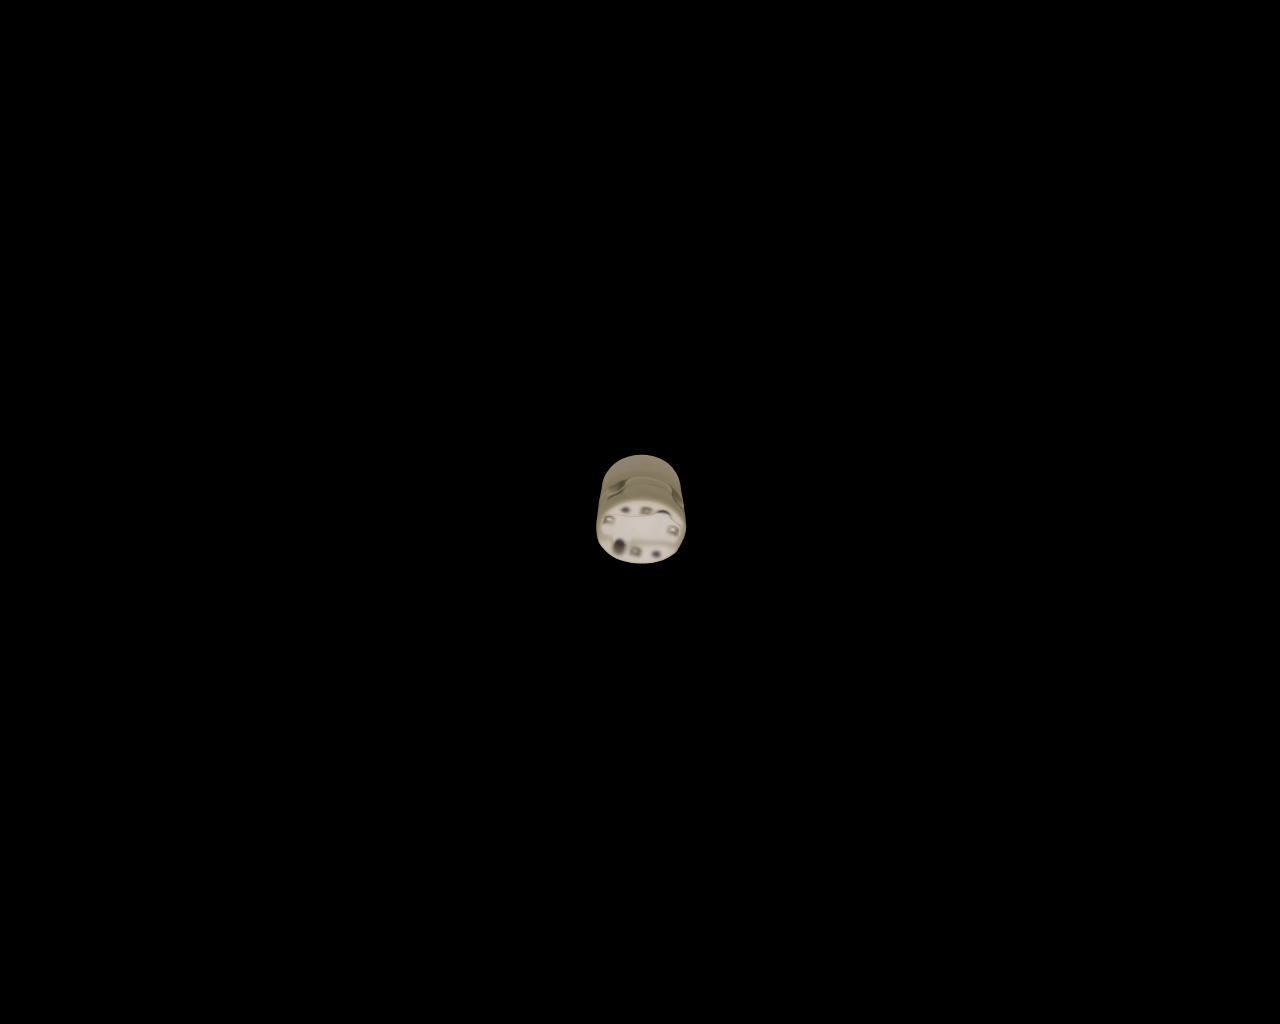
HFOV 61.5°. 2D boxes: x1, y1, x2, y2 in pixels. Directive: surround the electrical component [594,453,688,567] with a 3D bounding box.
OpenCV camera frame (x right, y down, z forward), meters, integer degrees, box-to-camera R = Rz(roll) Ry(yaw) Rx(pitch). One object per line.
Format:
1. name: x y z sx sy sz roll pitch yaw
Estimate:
1. electrical component: 0.001 -0.003 0.650 0.055 0.055 0.047 0 40 0
